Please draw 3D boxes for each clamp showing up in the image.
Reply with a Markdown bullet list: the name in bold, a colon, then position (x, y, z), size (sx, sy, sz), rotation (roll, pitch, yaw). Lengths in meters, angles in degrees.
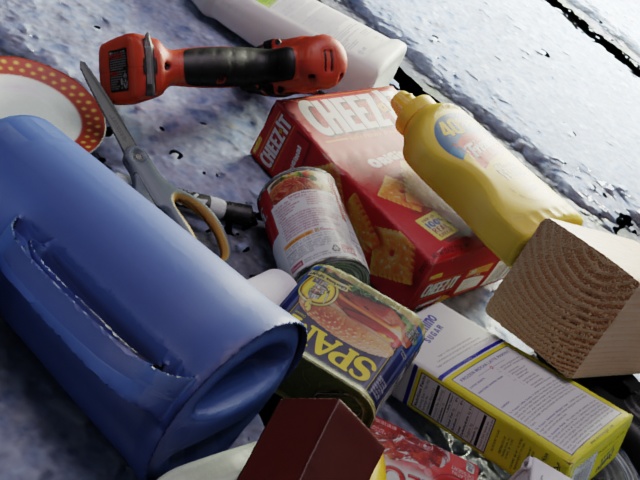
- **clamp**: position (0.255, 0.152, 0.869), size (0.210, 0.036, 0.164), rotation (40, 29, 16)

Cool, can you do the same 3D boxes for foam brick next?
- **foam brick**: position (-0.008, 0.138, 0.626), size (0.053, 0.051, 0.078), rotation (52, 51, -28)

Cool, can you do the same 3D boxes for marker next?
- **marker**: position (-0.107, -0.031, 0.853), size (0.121, 0.020, 0.020), rotation (13, 39, -23)

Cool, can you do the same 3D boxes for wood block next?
- **wood block**: position (0.232, 0.050, 0.870), size (0.090, 0.091, 0.205), rotation (40, 17, 30)

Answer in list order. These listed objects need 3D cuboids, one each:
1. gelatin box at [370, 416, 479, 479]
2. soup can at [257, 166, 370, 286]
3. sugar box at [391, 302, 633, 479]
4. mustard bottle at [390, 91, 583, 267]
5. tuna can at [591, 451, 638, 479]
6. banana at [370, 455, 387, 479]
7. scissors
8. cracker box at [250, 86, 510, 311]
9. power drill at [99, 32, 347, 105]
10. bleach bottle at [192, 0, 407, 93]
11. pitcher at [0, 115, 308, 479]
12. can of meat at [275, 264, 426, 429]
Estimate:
- **gelatin box**: position (0.062, 0.168, 0.722), size (0.089, 0.030, 0.073), rotation (27, 36, -4)
- **soup can**: position (-0.006, 0.001, 0.843), size (0.068, 0.069, 0.102), rotation (7, 44, -29)
- **sugar box**: position (0.128, 0.115, 0.785), size (0.176, 0.048, 0.093), rotation (29, 31, 32)
- **mustard bottle**: position (0.126, -0.060, 0.894), size (0.096, 0.058, 0.192), rotation (-14, 52, -45)
- **tuna can**: position (0.195, 0.180, 0.799), size (0.086, 0.034, 0.086), rotation (19, 37, -15)
- **banana**: position (0.029, 0.209, 0.621), size (0.069, 0.037, 0.198), rotation (35, 37, -49)
- **scissors**: position (-0.148, -0.048, 0.813), size (0.202, 0.016, 0.096), rotation (48, 45, 4)
- **cracker box**: position (0.068, -0.045, 0.949), size (0.163, 0.072, 0.214), rotation (-14, 54, -45)
- **power drill**: position (-0.092, -0.149, 0.929), size (0.187, 0.057, 0.185), rotation (-7, 6, -25)
- **bleach bottle**: position (-0.040, -0.229, 1.106), size (0.251, 0.068, 0.102), rotation (32, 35, 7)
- **pitcher**: position (-0.138, 0.028, 0.662), size (0.243, 0.149, 0.144), rotation (40, 51, 19)
- **can of meat**: position (0.012, 0.074, 0.738), size (0.102, 0.057, 0.083), rotation (31, 50, 13)
